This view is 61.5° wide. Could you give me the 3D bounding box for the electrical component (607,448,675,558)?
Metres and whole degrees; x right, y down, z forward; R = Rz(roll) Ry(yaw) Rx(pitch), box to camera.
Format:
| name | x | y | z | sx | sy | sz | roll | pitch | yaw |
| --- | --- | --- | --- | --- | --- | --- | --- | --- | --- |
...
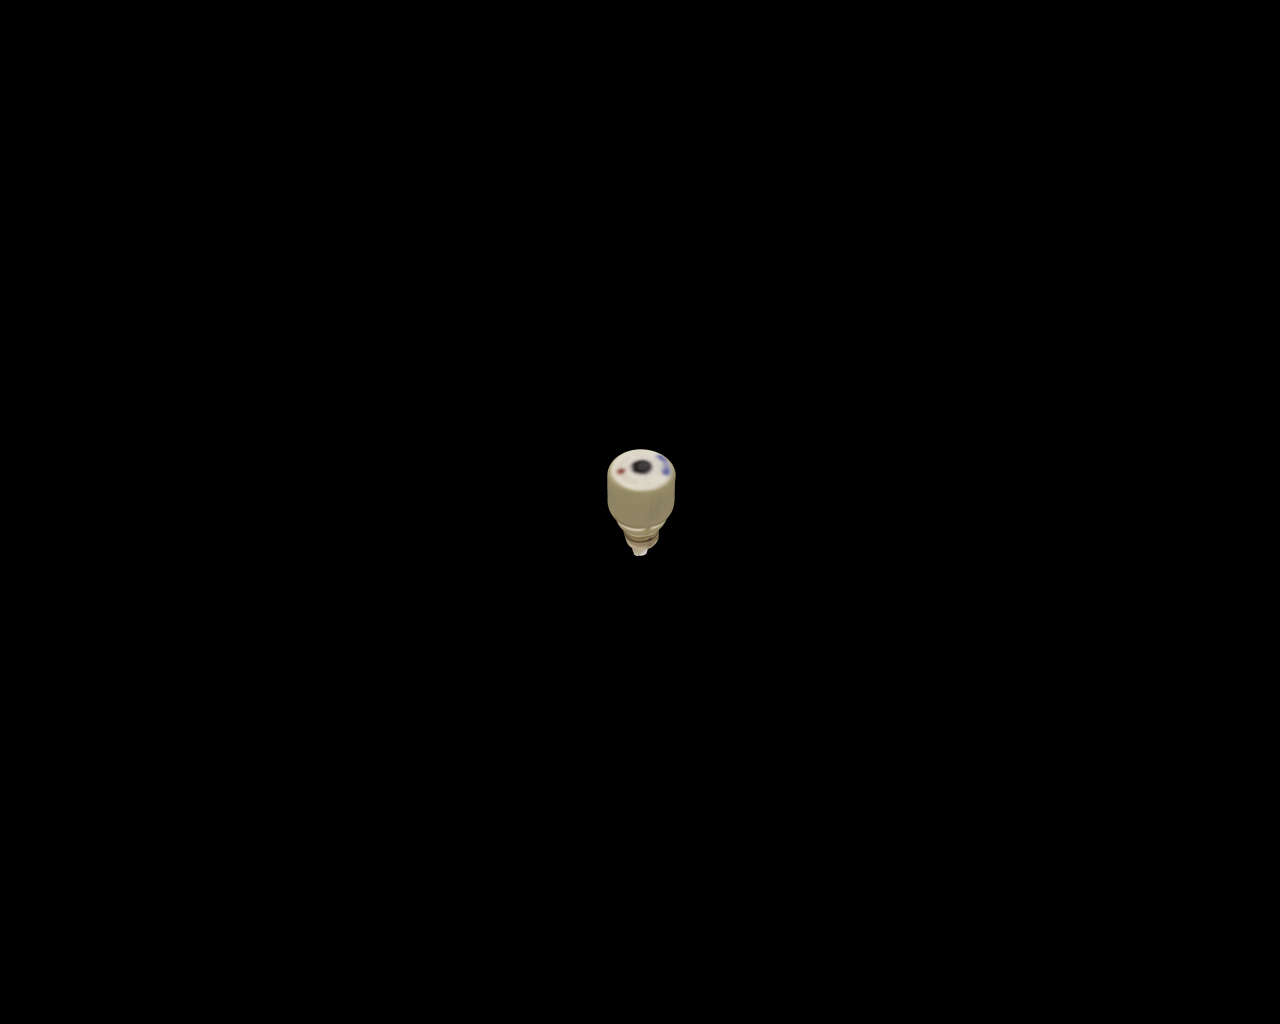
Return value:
| name | x | y | z | sx | sy | sz | roll | pitch | yaw |
| --- | --- | --- | --- | --- | --- | --- | --- | --- | --- |
| electrical component | 0.001 | -0.003 | 0.650 | 0.040 | 0.040 | 0.078 | 0 | -45 | 0 |
